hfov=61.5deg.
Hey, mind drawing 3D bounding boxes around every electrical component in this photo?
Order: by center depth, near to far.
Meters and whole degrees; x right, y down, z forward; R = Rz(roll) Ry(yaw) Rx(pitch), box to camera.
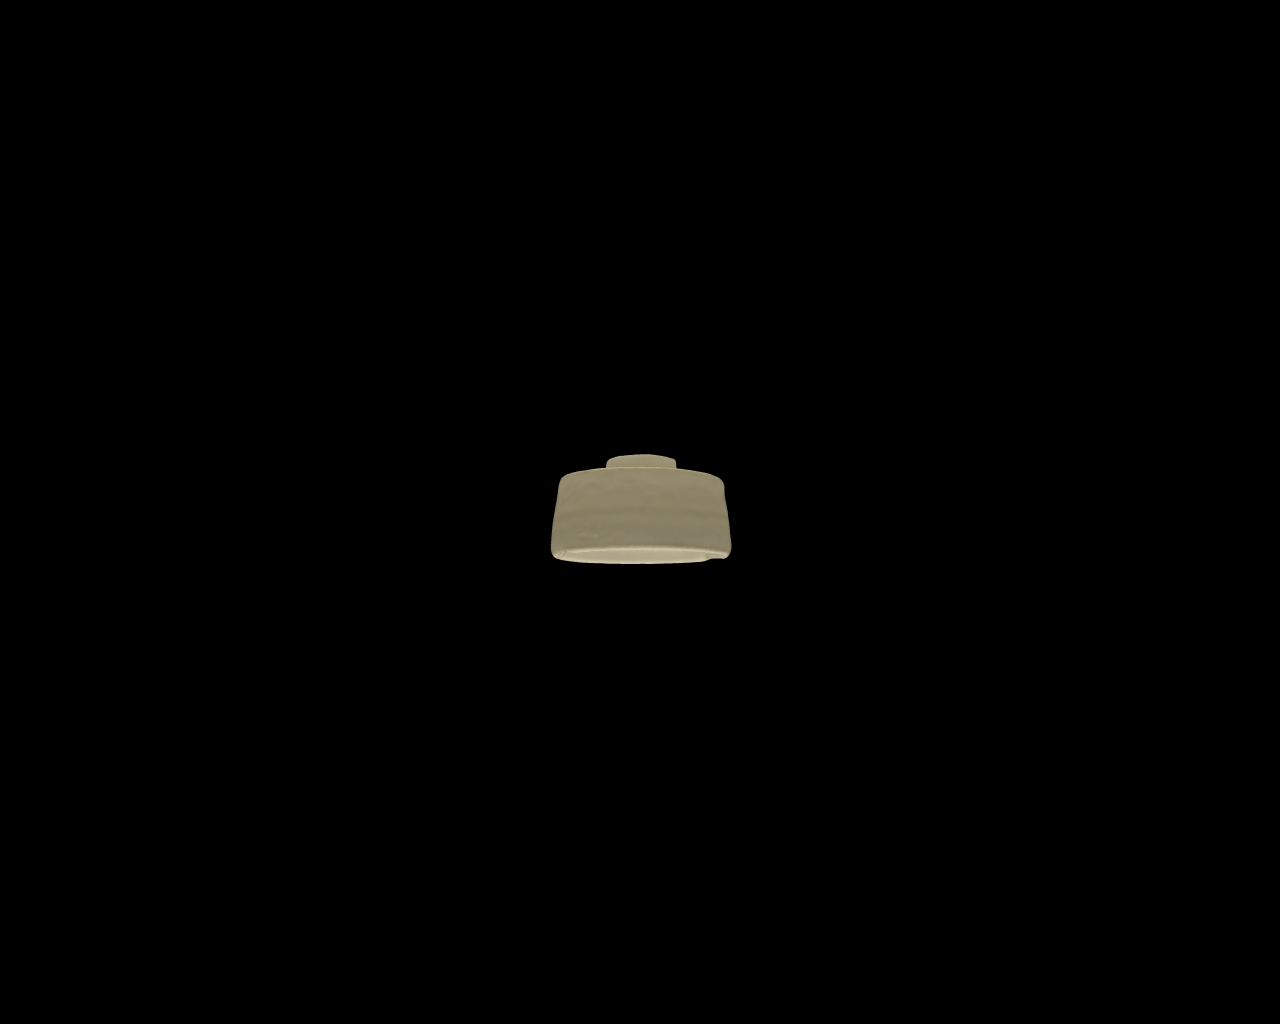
[{"bbox_3d":[0.001,-0.003,0.650,0.108,0.060,0.108,0,-7,0],"label":"electrical component"}]
